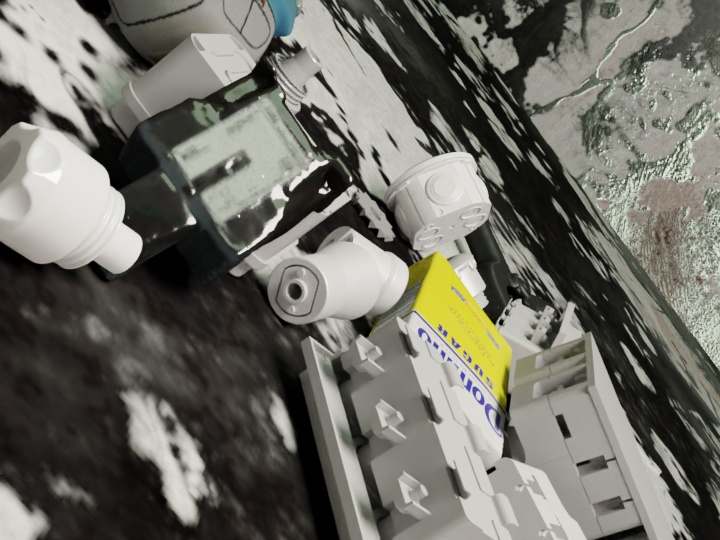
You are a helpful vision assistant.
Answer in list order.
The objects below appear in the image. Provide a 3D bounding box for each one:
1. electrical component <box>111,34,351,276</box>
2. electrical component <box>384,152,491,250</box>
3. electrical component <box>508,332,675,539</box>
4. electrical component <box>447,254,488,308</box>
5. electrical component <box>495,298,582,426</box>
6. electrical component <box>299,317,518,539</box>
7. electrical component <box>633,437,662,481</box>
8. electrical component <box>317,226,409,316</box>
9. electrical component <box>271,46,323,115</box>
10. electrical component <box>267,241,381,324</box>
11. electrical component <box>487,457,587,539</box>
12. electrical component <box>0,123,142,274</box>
[{"bbox_3d":[-0.065,-0.060,0.556,0.113,0.057,0.078,53,16,-3],"label":"electrical component"},{"bbox_3d":[0.064,-0.056,0.871,0.080,0.080,0.051,18,44,-64],"label":"electrical component"},{"bbox_3d":[0.149,0.146,0.666,0.105,0.060,0.186,-51,119,-73],"label":"electrical component"},{"bbox_3d":[0.076,0.022,0.811,0.062,0.048,0.048,60,16,-5],"label":"electrical component"},{"bbox_3d":[0.129,0.064,0.824,0.063,0.078,0.121,28,14,9],"label":"electrical component"},{"bbox_3d":[0.020,0.085,0.491,0.079,0.063,0.121,40,21,-40],"label":"electrical component"},{"bbox_3d":[0.179,0.135,0.849,0.062,0.061,0.096,41,13,-38],"label":"electrical component"},{"bbox_3d":[0.000,0.000,0.651,0.046,0.040,0.040,37,23,-31],"label":"electrical component"},{"bbox_3d":[-0.053,-0.120,0.701,0.048,0.062,0.048,48,17,-20],"label":"electrical component"},{"bbox_3d":[-0.021,0.008,0.573,0.044,0.044,0.065,57,21,9],"label":"electrical component"},{"bbox_3d":[0.090,0.153,0.573,0.056,0.050,0.089,30,29,-55],"label":"electrical component"},{"bbox_3d":[-0.106,-0.021,0.388,0.062,0.043,0.043,41,21,-42],"label":"electrical component"}]
